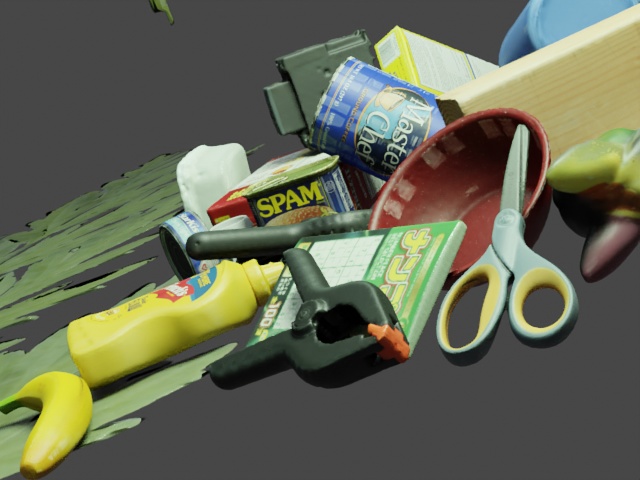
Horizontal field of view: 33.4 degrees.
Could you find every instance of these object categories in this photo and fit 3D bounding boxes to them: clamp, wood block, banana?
[{"bbox_3d":[-0.006,0.001,0.987,0.210,0.036,0.164,-10,-9,4],"label":"clamp"},{"bbox_3d":[0.213,-0.119,0.884,0.206,0.091,0.090,-25,10,-2],"label":"wood block"},{"bbox_3d":[-0.204,0.135,0.816,0.069,0.037,0.198,-44,16,-12],"label":"banana"},{"bbox_3d":[0.001,0.053,0.735,0.172,0.039,0.120,-4,56,46],"label":"clamp"}]

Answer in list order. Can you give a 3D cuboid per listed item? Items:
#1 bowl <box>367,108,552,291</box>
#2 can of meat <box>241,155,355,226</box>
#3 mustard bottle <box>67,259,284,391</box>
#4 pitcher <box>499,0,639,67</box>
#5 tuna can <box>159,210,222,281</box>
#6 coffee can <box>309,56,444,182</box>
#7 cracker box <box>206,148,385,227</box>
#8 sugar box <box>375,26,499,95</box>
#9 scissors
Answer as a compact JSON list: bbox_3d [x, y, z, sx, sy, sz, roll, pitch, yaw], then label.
[{"bbox_3d":[0.114,-0.019,0.793,0.162,0.055,0.162,-32,36,26],"label":"bowl"},{"bbox_3d":[-0.016,-0.027,1.068,0.102,0.084,0.057,-17,13,19],"label":"can of meat"},{"bbox_3d":[-0.117,0.064,0.912,0.191,0.058,0.096,-22,12,-6],"label":"mustard bottle"},{"bbox_3d":[0.271,-0.214,1.124,0.145,0.149,0.242,12,1,6],"label":"pitcher"},{"bbox_3d":[-0.128,0.015,1.075,0.033,0.086,0.086,-28,14,-20],"label":"tuna can"},{"bbox_3d":[0.073,-0.111,1.079,0.140,0.103,0.102,26,27,10],"label":"coffee can"},{"bbox_3d":[-0.011,-0.057,1.218,0.164,0.072,0.213,-16,14,22],"label":"cracker box"},{"bbox_3d":[0.148,-0.175,1.221,0.175,0.093,0.048,15,-39,-41],"label":"sugar box"},{"bbox_3d":[0.137,-0.002,0.683,0.096,0.016,0.201,6,53,37],"label":"scissors"}]
